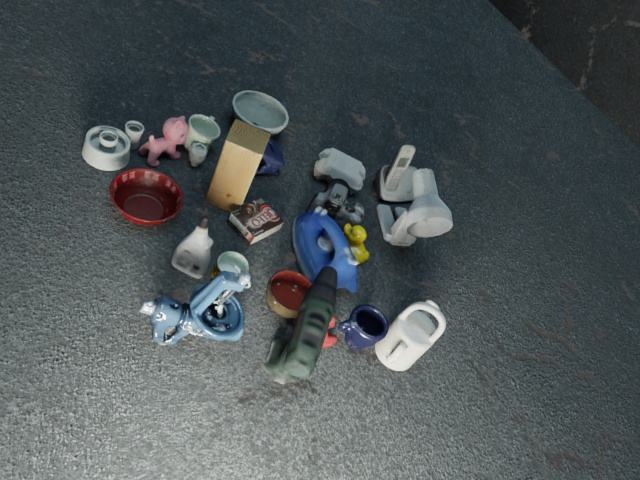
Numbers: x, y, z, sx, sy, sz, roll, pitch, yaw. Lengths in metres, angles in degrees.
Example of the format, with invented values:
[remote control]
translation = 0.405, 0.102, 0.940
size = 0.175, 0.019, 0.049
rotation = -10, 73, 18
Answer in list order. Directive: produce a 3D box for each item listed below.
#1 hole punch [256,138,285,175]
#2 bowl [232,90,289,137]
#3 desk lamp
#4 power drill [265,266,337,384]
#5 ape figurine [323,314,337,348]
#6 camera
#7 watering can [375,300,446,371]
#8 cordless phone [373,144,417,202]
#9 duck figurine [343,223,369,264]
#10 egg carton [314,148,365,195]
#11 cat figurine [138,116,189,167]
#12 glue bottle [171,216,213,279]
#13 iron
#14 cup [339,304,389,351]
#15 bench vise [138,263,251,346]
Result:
[hole punch]
translation = -0.146, -0.239, 1.543
size = 0.101, 0.091, 0.108
rotation = -3, 54, -31
[bowl]
translation = -0.177, -0.345, 1.631
size = 0.168, 0.074, 0.167
rotation = 15, 46, -16
[desk lamp]
translation = 0.251, -0.074, 1.528
size = 0.118, 0.213, 0.203
rotation = 7, 49, -23
[power drill]
translation = -0.035, 0.187, 1.144
size = 0.076, 0.208, 0.229
rotation = 23, 45, -9
[ape figurine]
translation = 0.007, 0.189, 1.249
size = 0.076, 0.092, 0.077
rotation = 0, 52, -29
[camera]
translation = 0.055, -0.102, 1.526
size = 0.143, 0.100, 0.137
rotation = 27, 44, -5
[watering can]
translation = 0.210, 0.199, 1.279
size = 0.101, 0.194, 0.173
rotation = 24, 44, -7
[cordless phone]
translation = 0.248, -0.198, 1.657
size = 0.148, 0.185, 0.094
rotation = -5, 54, -32
[duck figurine]
translation = 0.091, 0.004, 1.463
size = 0.104, 0.086, 0.078
rotation = 45, 45, 13
[egg carton]
translation = 0.057, -0.197, 1.633
size = 0.150, 0.069, 0.107
rotation = 25, 44, -7
[cat figurine]
translation = -0.375, -0.255, 1.411
size = 0.067, 0.117, 0.128
rotation = 44, 45, 12
[glue bottle]
translation = -0.258, 0.009, 1.202
size = 0.078, 0.173, 0.037
rotation = 29, 44, -3
[iron]
translation = 0.013, 0.005, 1.379
size = 0.119, 0.141, 0.258
rotation = -8, 56, -33
[cup]
translation = 0.083, 0.205, 1.275
size = 0.118, 0.095, 0.091
rotation = 0, 52, -29
[bench vise]
translation = -0.223, 0.131, 1.081
size = 0.208, 0.219, 0.121
rotation = -8, 56, -34
